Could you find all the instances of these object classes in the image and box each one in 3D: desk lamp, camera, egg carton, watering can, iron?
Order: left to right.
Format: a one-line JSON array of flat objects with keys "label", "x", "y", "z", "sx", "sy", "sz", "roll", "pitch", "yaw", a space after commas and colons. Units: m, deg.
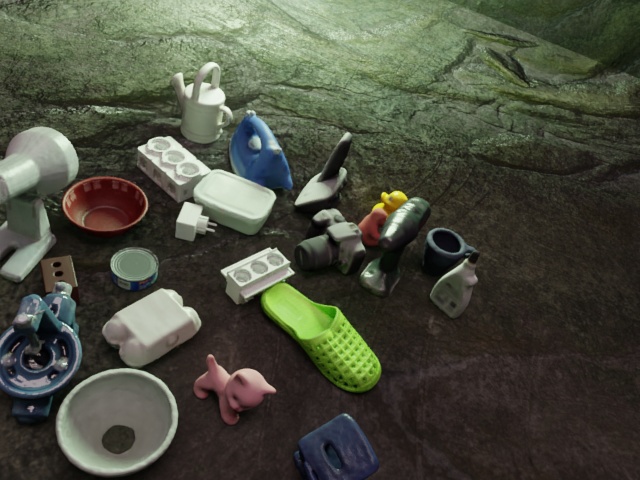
[{"label": "desk lamp", "x": -0.527, "y": -0.071, "z": 1.019, "sx": 0.118, "sy": 0.213, "sz": 0.203, "roll": 18, "pitch": 43, "yaw": -1}, {"label": "egg carton", "x": -0.286, "y": 0.152, "z": 0.984, "sx": 0.107, "sy": 0.069, "sz": 0.151, "roll": 39, "pitch": 47, "yaw": 20}, {"label": "watering can", "x": -0.289, "y": -0.344, "z": 1.393, "sx": 0.173, "sy": 0.194, "sz": 0.101, "roll": 15, "pitch": 43, "yaw": -4}, {"label": "iron", "x": -0.150, "y": -0.228, "z": 1.364, "sx": 0.119, "sy": 0.141, "sz": 0.257, "roll": -11, "pitch": 51, "yaw": -28}, {"label": "camera", "x": 0.011, "y": 0.004, "z": 1.215, "sx": 0.137, "sy": 0.101, "sz": 0.143, "roll": -15, "pitch": 53, "yaw": -31}]

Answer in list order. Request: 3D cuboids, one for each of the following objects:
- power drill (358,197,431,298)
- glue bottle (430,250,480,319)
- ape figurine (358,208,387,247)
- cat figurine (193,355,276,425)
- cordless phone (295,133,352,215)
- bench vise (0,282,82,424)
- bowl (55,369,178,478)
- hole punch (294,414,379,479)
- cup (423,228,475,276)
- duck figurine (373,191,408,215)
[{"label": "power drill", "x": 0.152, "y": 0.016, "z": 1.174, "sx": 0.075, "sy": 0.208, "sz": 0.230, "roll": 29, "pitch": 44, "yaw": 11}, {"label": "glue bottle", "x": 0.289, "y": 0.084, "z": 1.180, "sx": 0.037, "sy": 0.173, "sz": 0.078, "roll": -25, "pitch": 58, "yaw": -36}, {"label": "ape figurine", "x": 0.125, "y": -0.033, "z": 1.299, "sx": 0.076, "sy": 0.092, "sz": 0.078, "roll": 10, "pitch": 44, "yaw": -9}, {"label": "cat figurine", "x": -0.137, "y": 0.232, "z": 0.919, "sx": 0.127, "sy": 0.118, "sz": 0.067, "roll": 35, "pitch": 45, "yaw": 16}, {"label": "cordless phone", "x": 0.017, "y": -0.151, "z": 1.312, "sx": 0.094, "sy": 0.185, "sz": 0.148, "roll": 22, "pitch": 43, "yaw": 4}, {"label": "bench vise", "x": -0.421, "y": 0.133, "z": 0.845, "sx": 0.122, "sy": 0.220, "sz": 0.207, "roll": -6, "pitch": 48, "yaw": -24}, {"label": "bowl", "x": -0.296, "y": 0.280, "z": 0.846, "sx": 0.167, "sy": 0.075, "sz": 0.167, "roll": 10, "pitch": 44, "yaw": -10}, {"label": "hole punch", "x": 0.024, "y": 0.342, "z": 0.885, "sx": 0.101, "sy": 0.091, "sz": 0.108, "roll": -14, "pitch": 52, "yaw": -31}, {"label": "cup", "x": 0.280, "y": 0.038, "z": 1.281, "sx": 0.118, "sy": 0.095, "sz": 0.091, "roll": 12, "pitch": 43, "yaw": -7}, {"label": "duck figurine", "x": 0.182, "y": -0.075, "z": 1.366, "sx": 0.104, "sy": 0.086, "sz": 0.078, "roll": 28, "pitch": 44, "yaw": 10}]
